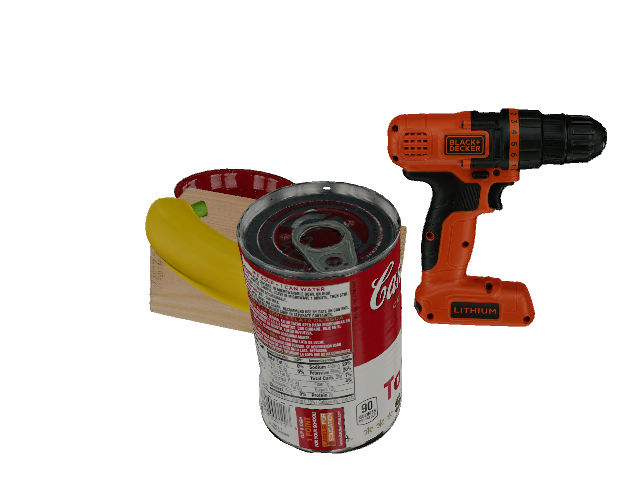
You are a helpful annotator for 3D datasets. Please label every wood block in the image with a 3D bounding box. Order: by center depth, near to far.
[{"bbox_3d":[-0.037,0.026,0.939,0.206,0.090,0.090,11,27,12],"label":"wood block"}]

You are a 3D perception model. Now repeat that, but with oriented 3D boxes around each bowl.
[{"bbox_3d":[-0.101,-0.035,1.318,0.162,0.055,0.162,5,25,-2],"label":"bowl"}]

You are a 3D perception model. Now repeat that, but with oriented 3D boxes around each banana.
[{"bbox_3d":[-0.065,0.006,0.683,0.069,0.037,0.198,-13,28,-28],"label":"banana"}]

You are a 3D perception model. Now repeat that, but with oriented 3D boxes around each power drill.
[{"bbox_3d":[0.151,-0.021,0.926,0.184,0.188,0.057,1,14,9],"label":"power drill"}]

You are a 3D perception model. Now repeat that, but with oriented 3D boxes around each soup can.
[{"bbox_3d":[0.002,0.035,0.466,0.068,0.102,0.068,-3,35,2],"label":"soup can"}]
